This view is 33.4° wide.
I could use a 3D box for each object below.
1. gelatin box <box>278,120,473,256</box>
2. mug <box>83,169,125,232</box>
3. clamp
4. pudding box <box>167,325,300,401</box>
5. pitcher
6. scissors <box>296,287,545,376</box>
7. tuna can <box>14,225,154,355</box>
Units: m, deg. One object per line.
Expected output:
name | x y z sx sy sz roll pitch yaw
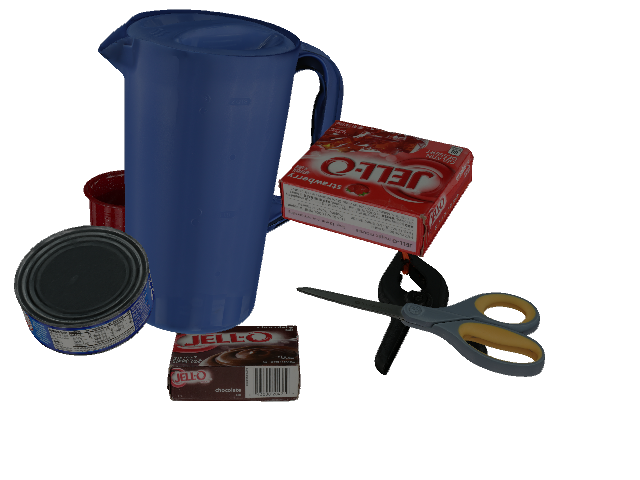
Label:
gelatin box | 0.032 -0.032 0.604 0.089 0.030 0.073 15 40 22
mug | -0.199 -0.024 1.118 0.093 0.081 0.117 -1 28 -9
clamp | 0.118 0.079 1.176 0.120 0.171 0.039 5 -43 -5
pudding box | -0.075 0.107 0.941 0.113 0.039 0.090 2 18 -3
pitcher | -0.084 -0.053 0.845 0.149 0.243 0.144 20 27 25
scissors | 0.090 0.053 0.863 0.202 0.016 0.096 22 39 20
tuna can | -0.151 0.032 0.690 0.086 0.086 0.034 0 -43 3
